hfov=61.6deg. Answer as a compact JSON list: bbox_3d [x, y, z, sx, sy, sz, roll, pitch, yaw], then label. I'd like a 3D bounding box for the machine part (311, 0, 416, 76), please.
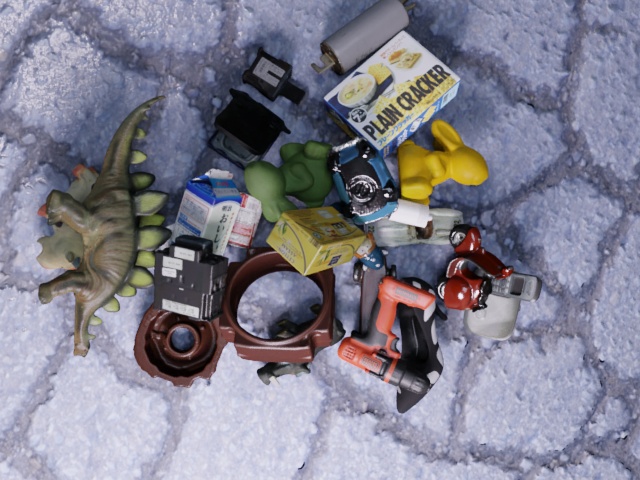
[{"bbox_3d":[0.088,-0.401,1.056,0.243,0.079,0.079,-37,94,-7],"label":"machine part"}]

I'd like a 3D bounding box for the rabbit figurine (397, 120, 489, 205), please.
[{"bbox_3d":[0.239,-0.144,1.053,0.173,0.121,0.162,-2,66,13],"label":"rabbit figurine"}]

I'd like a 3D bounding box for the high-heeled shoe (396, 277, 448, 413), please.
[{"bbox_3d":[0.172,0.198,1.045,0.145,0.086,0.249,38,66,-25],"label":"high-heeled shoe"}]

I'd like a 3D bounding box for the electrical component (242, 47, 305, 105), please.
[{"bbox_3d":[-0.086,-0.310,1.050,0.119,0.048,0.075,35,86,-4],"label":"electrical component"}]

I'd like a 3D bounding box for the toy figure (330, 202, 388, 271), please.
[{"bbox_3d":[0.067,-0.005,1.041,0.154,0.058,0.064,51,122,18],"label":"toy figure"}]

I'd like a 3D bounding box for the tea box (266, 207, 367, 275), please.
[{"bbox_3d":[-0.002,-0.003,0.949,0.098,0.169,0.068,41,115,22],"label":"tea box"}]

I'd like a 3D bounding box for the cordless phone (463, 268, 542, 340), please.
[{"bbox_3d":[0.361,0.125,1.030,0.089,0.184,0.146,15,87,-11],"label":"cordless phone"}]

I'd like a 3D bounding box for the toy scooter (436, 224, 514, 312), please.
[{"bbox_3d":[0.298,0.068,1.026,0.075,0.135,0.183,-18,124,-39],"label":"toy scooter"}]

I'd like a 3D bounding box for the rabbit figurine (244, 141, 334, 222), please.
[{"bbox_3d":[-0.070,-0.106,1.000,0.170,0.121,0.159,-12,111,-39],"label":"rabbit figurine"}]

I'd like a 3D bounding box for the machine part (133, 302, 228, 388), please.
[{"bbox_3d":[-0.260,0.187,1.018,0.179,0.056,0.179,0,90,-6],"label":"machine part"}]

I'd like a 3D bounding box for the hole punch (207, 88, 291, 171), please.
[{"bbox_3d":[-0.142,-0.203,1.032,0.142,0.092,0.116,33,56,-3],"label":"hole punch"}]

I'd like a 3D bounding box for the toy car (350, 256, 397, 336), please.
[{"bbox_3d":[0.107,0.131,1.064,0.089,0.053,0.202,1,89,11],"label":"toy car"}]

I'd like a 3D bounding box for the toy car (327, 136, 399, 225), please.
[{"bbox_3d":[0.077,-0.117,1.003,0.109,0.103,0.161,-24,108,14],"label":"toy car"}]

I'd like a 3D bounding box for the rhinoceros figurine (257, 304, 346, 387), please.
[{"bbox_3d":[-0.041,0.205,1.041,0.190,0.073,0.112,-32,104,-8],"label":"rhinoceros figurine"}]

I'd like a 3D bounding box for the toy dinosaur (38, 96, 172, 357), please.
[{"bbox_3d":[-0.362,-0.027,0.920,0.198,0.105,0.470,7,94,-26],"label":"toy dinosaur"}]

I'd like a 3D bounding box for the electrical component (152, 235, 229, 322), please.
[{"bbox_3d":[-0.218,0.061,0.906,0.115,0.058,0.134,13,104,15],"label":"electrical component"}]

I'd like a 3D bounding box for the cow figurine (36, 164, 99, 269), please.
[{"bbox_3d":[-0.445,-0.028,0.987,0.127,0.085,0.195,38,85,1],"label":"cow figurine"}]

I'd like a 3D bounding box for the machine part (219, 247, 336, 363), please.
[{"bbox_3d":[-0.074,0.114,0.976,0.202,0.087,0.201,1,60,6],"label":"machine part"}]

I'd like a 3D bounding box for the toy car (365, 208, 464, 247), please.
[{"bbox_3d":[0.190,-0.025,1.074,0.202,0.056,0.073,-2,90,-7],"label":"toy car"}]
